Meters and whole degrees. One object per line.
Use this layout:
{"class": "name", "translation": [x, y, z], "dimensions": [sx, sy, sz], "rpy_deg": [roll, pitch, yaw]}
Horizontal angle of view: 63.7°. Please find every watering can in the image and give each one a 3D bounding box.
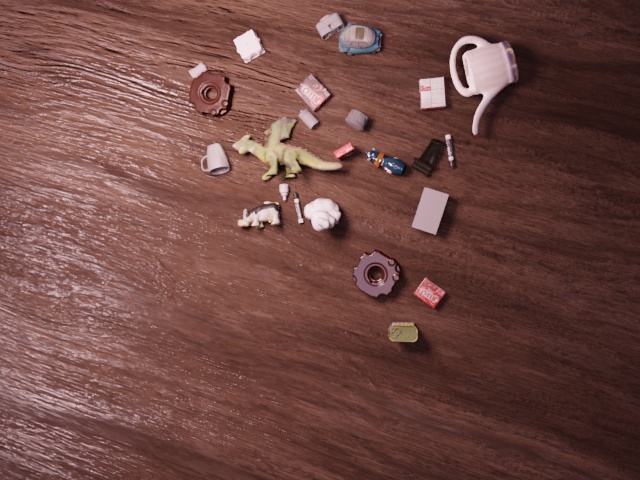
{"class": "watering can", "translation": [0.585, -0.556, 1.802], "dimensions": [0.224, 0.349, 0.104], "rpy_deg": [-15, -3, 10]}

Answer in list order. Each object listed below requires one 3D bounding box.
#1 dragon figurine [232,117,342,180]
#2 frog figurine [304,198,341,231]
{"class": "dragon figurine", "translation": [-0.126, -0.350, 1.932], "dimensions": [0.410, 0.245, 0.121], "rpy_deg": [-6, -9, 8]}
{"class": "frog figurine", "translation": [0.006, -0.094, 1.874], "dimensions": [0.138, 0.122, 0.159], "rpy_deg": [20, 4, 9]}
